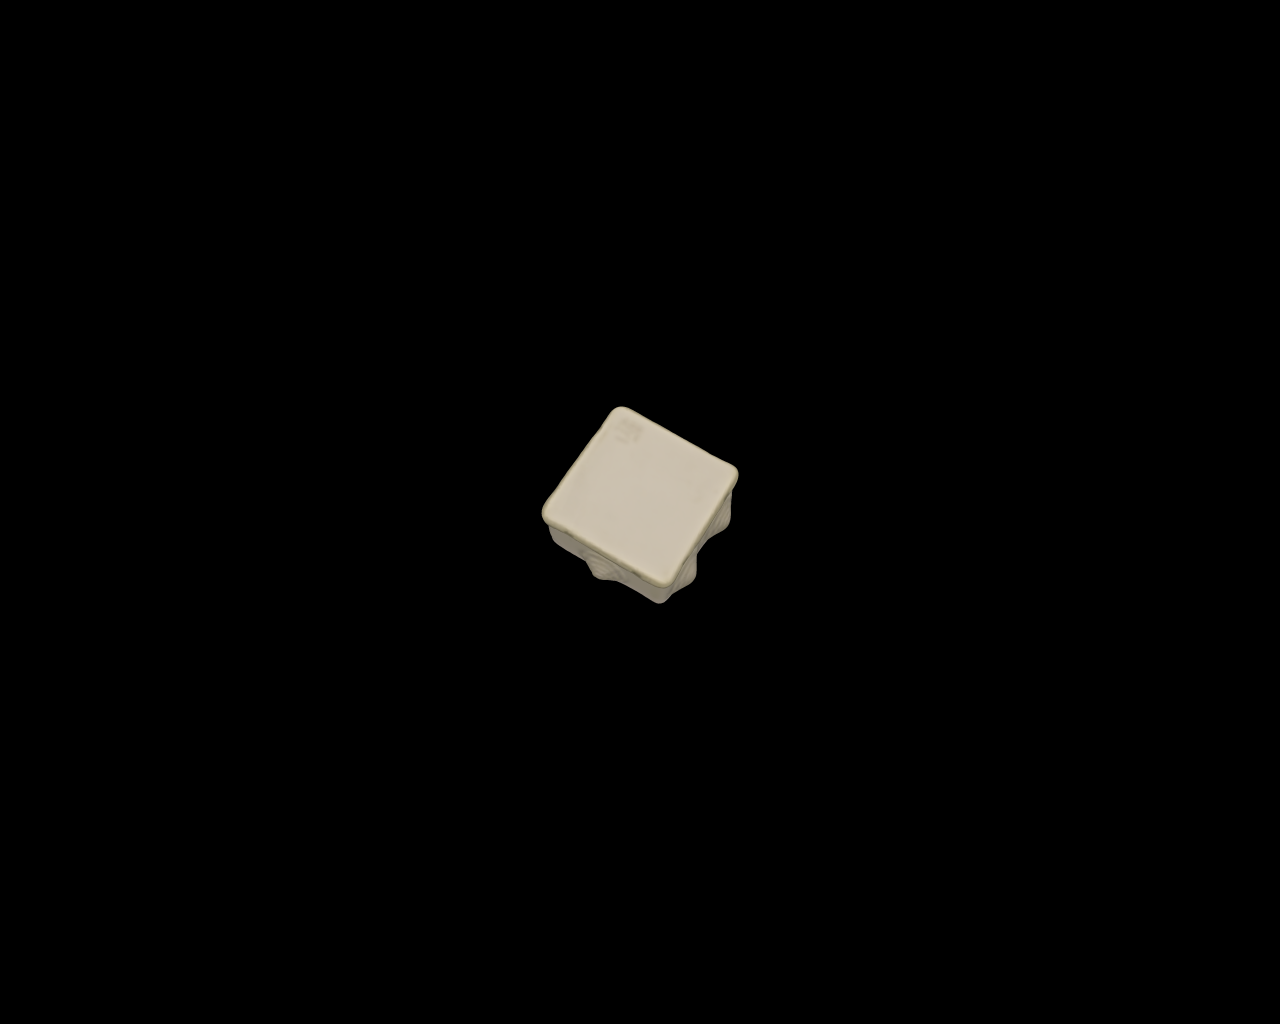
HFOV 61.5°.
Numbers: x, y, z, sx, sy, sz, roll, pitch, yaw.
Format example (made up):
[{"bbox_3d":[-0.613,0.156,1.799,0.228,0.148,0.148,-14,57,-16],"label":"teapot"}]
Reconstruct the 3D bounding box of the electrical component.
[{"bbox_3d":[0.001,-0.003,0.650,0.100,0.100,0.048,30,-19,12],"label":"electrical component"}]
